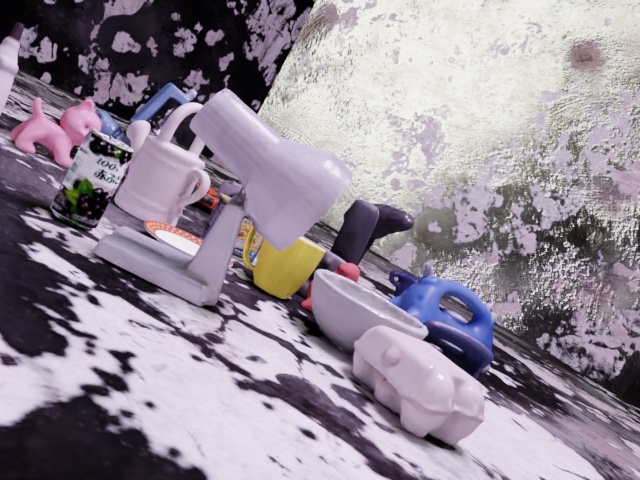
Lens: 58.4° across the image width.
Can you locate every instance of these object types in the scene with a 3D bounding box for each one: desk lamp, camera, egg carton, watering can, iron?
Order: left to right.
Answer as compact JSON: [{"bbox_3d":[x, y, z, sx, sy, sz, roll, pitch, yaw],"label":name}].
[{"bbox_3d":[-0.236,-0.127,0.888,0.173,0.194,0.101,28,5,2],"label":"watering can"},{"bbox_3d":[-0.096,-0.038,0.622,0.203,0.213,0.118,27,5,-11],"label":"desk lamp"},{"bbox_3d":[-0.168,-0.088,1.431,0.136,0.101,0.144,31,5,26],"label":"camera"},{"bbox_3d":[0.101,0.151,0.615,0.108,0.069,0.150,25,6,-34],"label":"egg carton"},{"bbox_3d":[0.259,0.150,1.097,0.259,0.141,0.118,26,5,-22],"label":"iron"}]

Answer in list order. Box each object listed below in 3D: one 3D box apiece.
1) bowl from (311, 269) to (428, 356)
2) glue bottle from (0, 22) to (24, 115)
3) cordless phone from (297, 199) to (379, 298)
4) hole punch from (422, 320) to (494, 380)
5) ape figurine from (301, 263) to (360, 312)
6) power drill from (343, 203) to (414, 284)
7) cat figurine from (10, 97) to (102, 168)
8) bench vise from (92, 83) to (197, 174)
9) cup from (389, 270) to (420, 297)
[{"bbox_3d":[0.052,0.109,0.750,0.167,0.075,0.167,28,5,-2],"label":"bowl"},{"bbox_3d":[-0.500,-0.258,0.890,0.078,0.173,0.037,31,5,32],"label":"glue bottle"},{"bbox_3d":[0.009,0.003,0.958,0.147,0.185,0.094,30,5,16],"label":"cordless phone"},{"bbox_3d":[0.174,0.161,0.801,0.108,0.091,0.101,29,5,6],"label":"hole punch"},{"bbox_3d":[0.026,0.075,0.856,0.076,0.092,0.077,25,6,-38],"label":"ape figurine"},{"bbox_3d":[0.102,0.011,1.280,0.076,0.208,0.229,26,5,-29],"label":"power drill"},{"bbox_3d":[-0.417,-0.186,0.937,0.067,0.118,0.128,32,6,40],"label":"cat figurine"},{"bbox_3d":[-0.342,-0.218,1.092,0.208,0.220,0.121,25,6,-34],"label":"bench vise"},{"bbox_3d":[0.185,0.124,1.245,0.118,0.095,0.091,26,5,-22],"label":"cup"}]
